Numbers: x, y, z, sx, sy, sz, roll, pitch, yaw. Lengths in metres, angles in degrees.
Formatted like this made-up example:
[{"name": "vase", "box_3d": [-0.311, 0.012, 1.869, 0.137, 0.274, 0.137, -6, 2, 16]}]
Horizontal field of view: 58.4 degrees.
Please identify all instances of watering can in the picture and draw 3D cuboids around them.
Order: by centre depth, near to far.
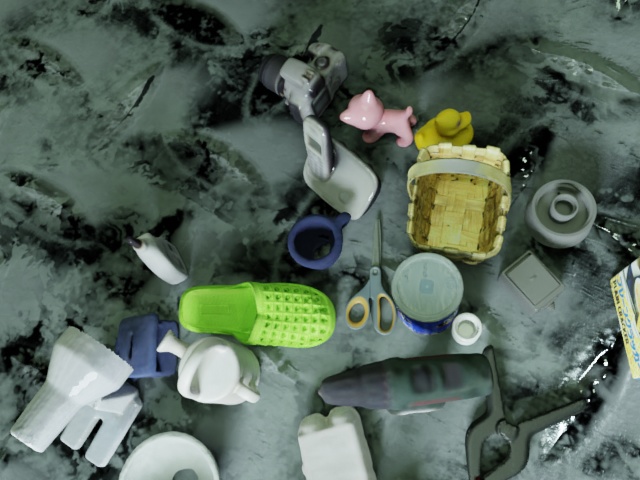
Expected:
[{"name": "watering can", "box_3d": [-0.174, 0.200, 0.887, 0.172, 0.194, 0.101, 6, 74, 12]}]

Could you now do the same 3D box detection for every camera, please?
[{"name": "camera", "box_3d": [-0.039, -0.312, 1.070, 0.136, 0.101, 0.143, 32, 81, 18]}]

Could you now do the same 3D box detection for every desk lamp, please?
[{"name": "desk lamp", "box_3d": [-0.368, 0.250, 0.897, 0.117, 0.214, 0.203, 25, 79, 17]}]

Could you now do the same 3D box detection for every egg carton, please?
[{"name": "egg carton", "box_3d": [0.026, 0.336, 0.874, 0.107, 0.069, 0.150, -18, 71, 5]}]

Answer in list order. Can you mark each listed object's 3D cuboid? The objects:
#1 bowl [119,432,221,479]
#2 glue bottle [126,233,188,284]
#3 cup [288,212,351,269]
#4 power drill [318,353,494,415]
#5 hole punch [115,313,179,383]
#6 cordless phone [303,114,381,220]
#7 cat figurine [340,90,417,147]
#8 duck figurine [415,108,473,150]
[{"name": "bowl", "box_3d": [-0.225, 0.388, 0.901, 0.167, 0.075, 0.167, -3, 73, 10]}, {"name": "glue bottle", "box_3d": [-0.282, 0.022, 0.973, 0.037, 0.173, 0.078, -29, 70, 1]}, {"name": "cup", "box_3d": [0.009, 0.003, 0.966, 0.118, 0.095, 0.091, -40, 70, -3]}, {"name": "power drill", "box_3d": [0.126, 0.209, 0.821, 0.229, 0.209, 0.075, -10, 71, 7]}, {"name": "hole punch", "box_3d": [-0.303, 0.183, 0.970, 0.101, 0.091, 0.108, -6, 72, 9]}, {"name": "cordless phone", "box_3d": [0.029, -0.124, 0.954, 0.147, 0.185, 0.094, 38, 83, 19]}, {"name": "cat figurine", "box_3d": [0.103, -0.220, 1.006, 0.127, 0.118, 0.067, 4, 74, 12]}, {"name": "duck figurine", "box_3d": [0.216, -0.193, 0.994, 0.104, 0.086, 0.077, -15, 71, 6]}]
